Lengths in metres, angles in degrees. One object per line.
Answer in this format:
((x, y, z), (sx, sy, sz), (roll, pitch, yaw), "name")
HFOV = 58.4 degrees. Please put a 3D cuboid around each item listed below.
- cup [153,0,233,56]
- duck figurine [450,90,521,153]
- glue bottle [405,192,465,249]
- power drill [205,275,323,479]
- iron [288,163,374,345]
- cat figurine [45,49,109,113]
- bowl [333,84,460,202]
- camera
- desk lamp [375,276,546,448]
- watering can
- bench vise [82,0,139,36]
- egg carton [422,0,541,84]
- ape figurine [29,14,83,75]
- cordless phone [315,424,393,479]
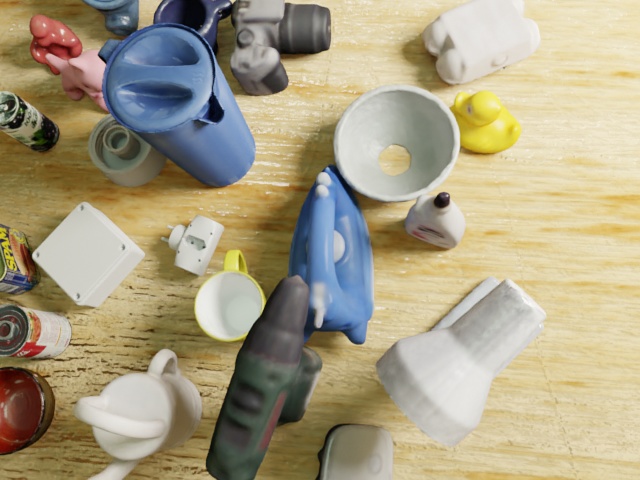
((-0.177, -0.313, 0.854), (0.117, 0.095, 0.091), (-22, 75, 2), "cup")
((0.224, -0.167, 0.774), (0.104, 0.086, 0.077), (27, 82, 12), "duck figurine")
((0.145, -0.030, 0.708), (0.078, 0.173, 0.037), (17, 80, 11), "glue bottle")
((-0.054, 0.162, 0.671), (0.075, 0.208, 0.230), (19, 80, 12), "power drill")
((0.007, 0.003, 0.735), (0.118, 0.141, 0.258), (-2, 77, 7), "iron")
((-0.344, -0.248, 0.849), (0.127, 0.118, 0.067), (19, 80, 11), "cat figurine")
((0.104, -0.123, 0.785), (0.167, 0.075, 0.167), (-2, 77, 7), "bowl")
((-0.056, -0.297, 0.832), (0.136, 0.101, 0.143), (2, 77, 8), "camera")
((0.168, 0.122, 0.649), (0.203, 0.214, 0.118), (-44, 75, -4), "desk lamp")
((-0.221, 0.219, 0.687), (0.101, 0.194, 0.173), (-2, 77, 7), "watering can")
((-0.327, -0.441, 0.838), (0.121, 0.220, 0.207), (-16, 76, 4), "bench vise")
((0.227, -0.284, 0.809), (0.150, 0.069, 0.107), (-24, 75, 1), "egg carton")
((-0.416, -0.312, 0.886), (0.077, 0.092, 0.076), (2, 77, 8), "ape figurine")
((0.033, 0.287, 0.644), (0.094, 0.185, 0.147), (2, 77, 8), "cordless phone")
